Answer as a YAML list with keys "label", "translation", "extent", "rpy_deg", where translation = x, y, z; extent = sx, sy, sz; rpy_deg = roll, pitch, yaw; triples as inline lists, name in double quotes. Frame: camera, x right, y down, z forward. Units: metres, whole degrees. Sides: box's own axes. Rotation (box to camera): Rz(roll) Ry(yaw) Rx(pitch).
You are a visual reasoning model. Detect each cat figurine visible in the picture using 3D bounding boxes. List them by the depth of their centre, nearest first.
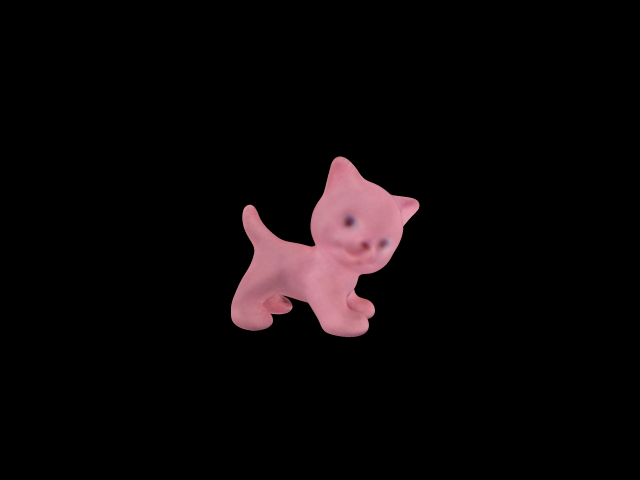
- label: "cat figurine"
  translation: [0.004, 0.001, 0.400]
  extent: [0.127, 0.118, 0.067]
  rpy_deg: [1, 7, 11]
